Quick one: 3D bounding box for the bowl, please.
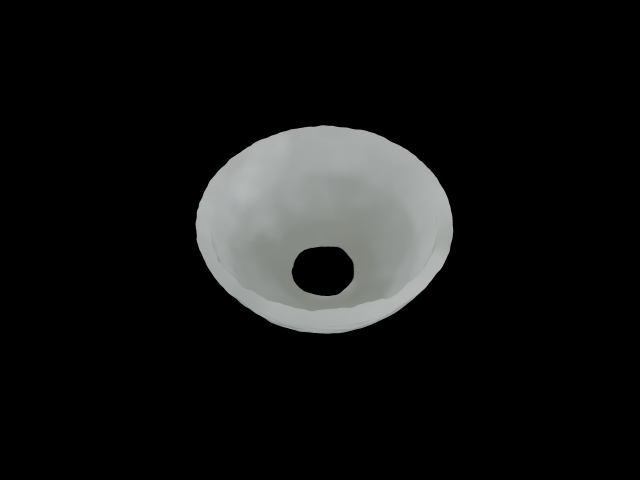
[{"bbox_3d":[0.004,0.001,0.400,0.167,0.075,0.167,0,53,0],"label":"bowl"}]
